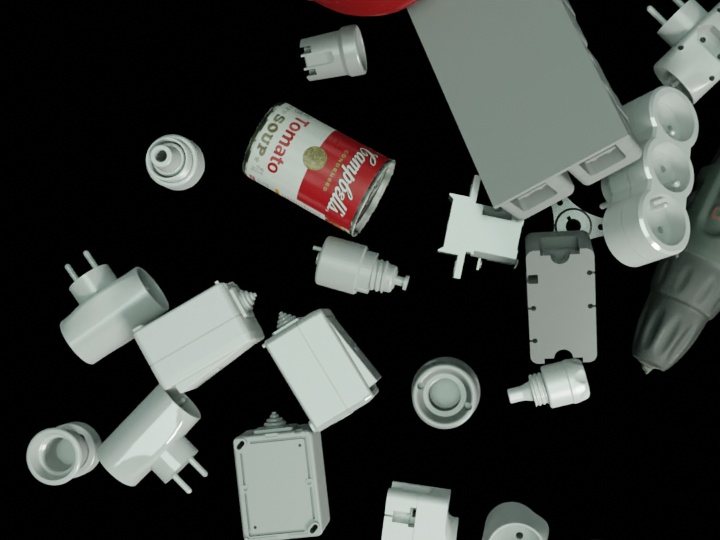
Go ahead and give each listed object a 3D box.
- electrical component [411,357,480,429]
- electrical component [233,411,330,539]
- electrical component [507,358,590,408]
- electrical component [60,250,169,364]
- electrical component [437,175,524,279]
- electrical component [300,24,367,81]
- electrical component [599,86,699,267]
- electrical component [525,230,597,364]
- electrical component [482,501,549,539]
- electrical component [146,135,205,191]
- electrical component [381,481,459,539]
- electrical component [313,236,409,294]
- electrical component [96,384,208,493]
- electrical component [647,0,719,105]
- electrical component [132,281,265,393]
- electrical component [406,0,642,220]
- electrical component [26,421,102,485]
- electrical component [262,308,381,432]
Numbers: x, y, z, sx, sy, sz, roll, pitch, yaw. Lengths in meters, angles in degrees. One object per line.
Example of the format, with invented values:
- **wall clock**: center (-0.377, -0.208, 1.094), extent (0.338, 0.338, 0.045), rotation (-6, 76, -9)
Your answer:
- **electrical component**: center (0.066, 0.096, 0.839), extent (0.055, 0.047, 0.055), rotation (0, 88, 6)
- **electrical component**: center (-0.061, 0.158, 0.843), extent (0.062, 0.061, 0.096), rotation (-7, 88, 5)
- **electrical component**: center (0.146, 0.091, 0.838), extent (0.061, 0.035, 0.035), rotation (-15, 87, 7)
- **electrical component**: center (-0.208, 0.022, 0.870), extent (0.077, 0.044, 0.079), rotation (-36, 85, 4)
- **electrical component**: center (0.096, -0.030, 0.842), extent (0.064, 0.042, 0.081), rotation (12, 90, 4)
- **electrical component**: center (-0.021, -0.172, 0.860), extent (0.046, 0.040, 0.040), rotation (-9, 88, 11)
- **electrical component**: center (0.210, -0.067, 0.819), extent (0.052, 0.074, 0.138), rotation (23, 65, -25)
- **electrical component**: center (0.153, 0.019, 0.821), extent (0.050, 0.055, 0.089), rotation (-3, 108, 9)
- **electrical component**: center (0.111, 0.222, 0.817), extent (0.043, 0.077, 0.079), rotation (20, 91, 6)
- **electrical component**: center (-0.150, -0.087, 0.858), extent (0.043, 0.062, 0.043), rotation (0, 89, 6)
- **electrical component**: center (0.046, 0.216, 0.837), extent (0.056, 0.050, 0.089), rotation (7, 89, 7)
- **electrical component**: center (0.000, 0.000, 0.852), extent (0.078, 0.040, 0.040), rotation (15, 90, 6)
- **electrical component**: center (-0.157, 0.144, 0.862), extent (0.079, 0.043, 0.077), rotation (44, 93, 5)
- **electrical component**: center (0.257, -0.182, 0.829), extent (0.077, 0.043, 0.079), rotation (-44, 85, 3)
- **electrical component**: center (-0.119, 0.051, 0.852), extent (0.096, 0.062, 0.061), rotation (-30, 86, 4)
- **electrical component**: center (0.121, -0.144, 0.803), extent (0.105, 0.060, 0.186), rotation (-28, 68, 20)
- **electrical component**: center (-0.236, 0.146, 0.864), extent (0.045, 0.055, 0.045), rotation (0, 88, 6)
- **electrical component**: center (-0.030, 0.069, 0.842), extent (0.061, 0.062, 0.096), rotation (-32, 86, 3)
